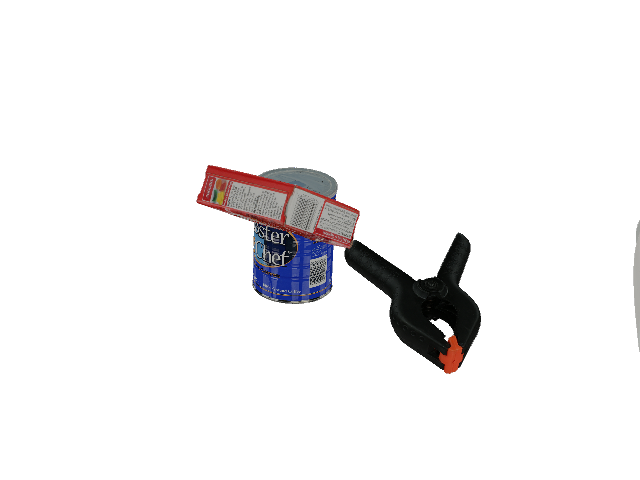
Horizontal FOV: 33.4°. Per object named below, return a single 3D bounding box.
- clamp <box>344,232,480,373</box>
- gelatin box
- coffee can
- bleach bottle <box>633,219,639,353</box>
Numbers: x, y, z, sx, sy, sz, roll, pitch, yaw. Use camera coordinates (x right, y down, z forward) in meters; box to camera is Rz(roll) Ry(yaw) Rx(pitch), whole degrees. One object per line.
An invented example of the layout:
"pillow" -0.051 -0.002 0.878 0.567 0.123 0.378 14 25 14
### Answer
"clamp" 0.104 0.047 0.955 0.120 0.039 0.171 -15 43 -13
"gelatin box" -0.027 -0.022 0.714 0.073 0.030 0.089 16 -2 32
"coffee can" -0.033 -0.007 1.324 0.103 0.140 0.103 2 26 -1
"bleach bottle" 0.278 0.020 0.766 0.103 0.068 0.250 6 20 15
